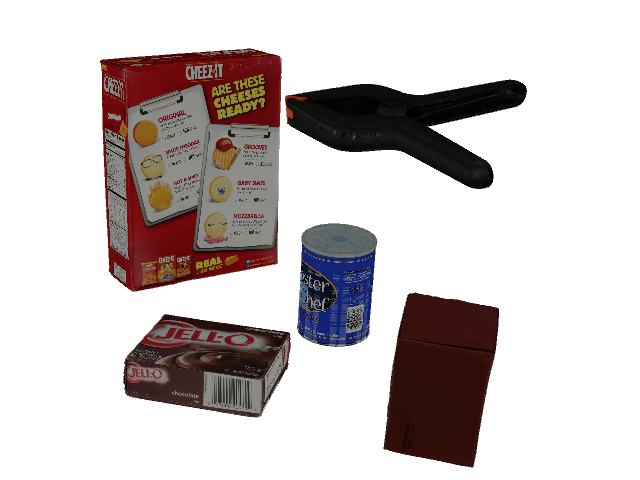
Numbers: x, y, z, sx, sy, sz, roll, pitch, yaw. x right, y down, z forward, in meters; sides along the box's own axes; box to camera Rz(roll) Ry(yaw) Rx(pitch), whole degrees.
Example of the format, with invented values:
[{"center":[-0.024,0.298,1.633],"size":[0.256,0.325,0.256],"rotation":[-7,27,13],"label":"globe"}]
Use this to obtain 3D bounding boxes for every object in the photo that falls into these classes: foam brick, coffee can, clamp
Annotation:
[{"center":[0.067,0.076,0.592],"size":[0.053,0.078,0.051],"rotation":[10,29,8],"label":"foam brick"},{"center":[0.022,0.060,1.465],"size":[0.103,0.140,0.103],"rotation":[3,23,-1],"label":"coffee can"},{"center":[0.073,-0.108,0.932],"size":[0.210,0.036,0.164],"rotation":[12,36,23],"label":"clamp"}]

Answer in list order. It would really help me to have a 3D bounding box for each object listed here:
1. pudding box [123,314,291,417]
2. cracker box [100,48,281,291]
[{"center":[-0.088,0.098,0.851],"size":[0.113,0.039,0.090],"rotation":[9,21,9],"label":"pudding box"},{"center":[-0.124,-0.072,1.033],"size":[0.163,0.214,0.072],"rotation":[-11,21,-32],"label":"cracker box"}]
